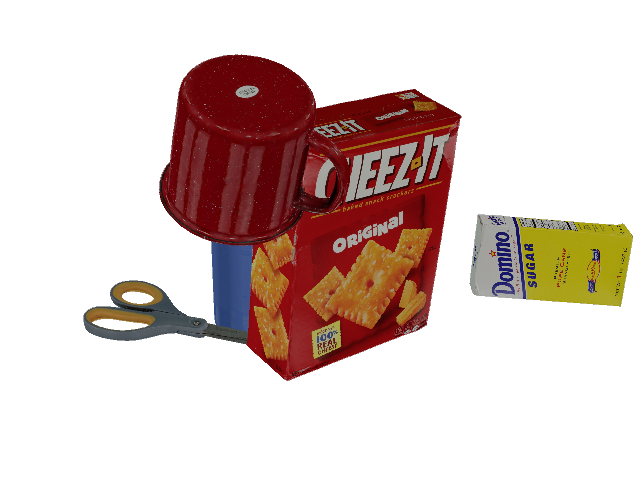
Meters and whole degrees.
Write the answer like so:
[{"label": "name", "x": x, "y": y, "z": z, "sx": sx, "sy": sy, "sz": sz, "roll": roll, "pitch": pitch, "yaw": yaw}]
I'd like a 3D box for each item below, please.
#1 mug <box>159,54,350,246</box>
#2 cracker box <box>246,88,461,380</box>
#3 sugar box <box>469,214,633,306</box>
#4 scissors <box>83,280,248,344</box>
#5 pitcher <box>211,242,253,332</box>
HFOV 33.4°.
[{"label": "mug", "x": -0.037, "y": -0.053, "z": 0.644, "sx": 0.117, "sy": 0.082, "sz": 0.093, "roll": 23, "pitch": 45, "yaw": 9}, {"label": "cracker box", "x": 0.027, "y": -0.005, "z": 0.896, "sx": 0.163, "sy": 0.214, "sz": 0.072, "roll": -16, "pitch": 36, "yaw": -34}, {"label": "sugar box", "x": 0.269, "y": 0.024, "z": 1.256, "sx": 0.176, "sy": 0.093, "sz": 0.048, "roll": 3, "pitch": 21, "yaw": -1}, {"label": "scissors", "x": -0.126, "y": 0.073, "z": 1.036, "sx": 0.201, "sy": 0.016, "sz": 0.096, "roll": 2, "pitch": 32, "yaw": -4}, {"label": "pitcher", "x": -0.051, "y": -0.012, "z": 1.165, "sx": 0.144, "sy": 0.243, "sz": 0.149, "roll": -4, "pitch": 22, "yaw": -17}]
